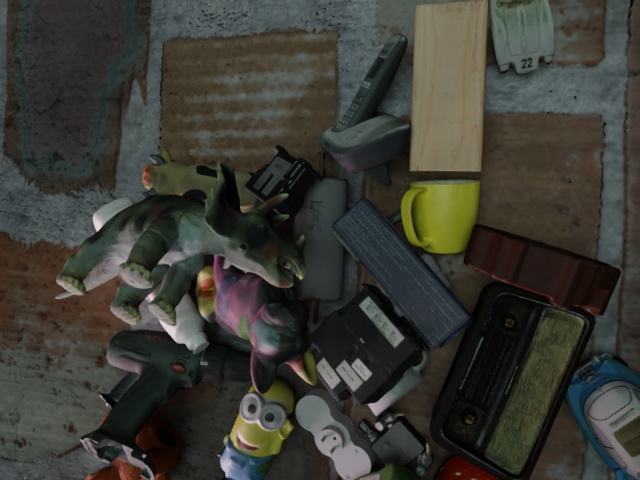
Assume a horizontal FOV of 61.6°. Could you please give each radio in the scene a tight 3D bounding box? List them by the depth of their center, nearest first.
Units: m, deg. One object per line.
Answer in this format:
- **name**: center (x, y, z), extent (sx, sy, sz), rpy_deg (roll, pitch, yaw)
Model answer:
- **radio**: center (0.236, 0.172, 0.683), extent (0.131, 0.073, 0.229), rpy_deg (23, 90, 14)

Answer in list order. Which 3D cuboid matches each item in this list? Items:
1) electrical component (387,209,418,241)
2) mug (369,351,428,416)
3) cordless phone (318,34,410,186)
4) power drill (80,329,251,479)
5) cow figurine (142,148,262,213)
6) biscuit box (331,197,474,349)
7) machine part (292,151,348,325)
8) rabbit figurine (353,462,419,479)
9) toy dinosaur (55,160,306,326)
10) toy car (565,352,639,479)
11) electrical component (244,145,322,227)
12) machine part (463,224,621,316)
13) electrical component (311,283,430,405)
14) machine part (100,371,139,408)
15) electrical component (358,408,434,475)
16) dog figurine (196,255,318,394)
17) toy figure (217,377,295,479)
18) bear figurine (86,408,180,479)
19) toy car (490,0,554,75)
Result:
- **electrical component**: center (0.090, 0.002, 0.758), extent (0.094, 0.021, 0.063), rpy_deg (-37, 81, 13)
- **mug**: center (0.085, 0.164, 0.733), extent (0.109, 0.080, 0.107), rpy_deg (-46, 71, 16)
- **cordless phone**: center (0.079, -0.175, 0.695), extent (0.089, 0.147, 0.184), rpy_deg (22, 103, -19)
- **power drill**: center (-0.219, 0.223, 0.765), extent (0.232, 0.085, 0.207), rpy_deg (15, 53, 9)
- **cow figurine**: center (-0.170, -0.074, 0.780), extent (0.195, 0.127, 0.085), rpy_deg (13, 91, 13)
- **biscuit box**: center (0.103, 0.041, 0.676), extent (0.063, 0.059, 0.203), rpy_deg (-42, 72, 10)
- **machine part**: center (-0.002, -0.002, 0.756), extent (0.079, 0.079, 0.243), rpy_deg (4, 92, 16)
- **rabbit figurine**: center (0.093, 0.407, 0.710), extent (0.159, 0.121, 0.170), rpy_deg (-36, 108, 26)
- **toy dinosaur**: center (-0.206, 0.001, 0.682), extent (0.405, 0.131, 0.192), rpy_deg (0, 47, 39)
- **toy car**: center (0.371, 0.219, 0.638), extent (0.109, 0.103, 0.161), rpy_deg (-38, 82, 12)
- **electrical component**: center (-0.061, -0.059, 0.708), extent (0.119, 0.047, 0.075), rpy_deg (-49, 45, 0)
- **machine part**: center (0.256, 0.030, 0.637), extent (0.180, 0.179, 0.056), rpy_deg (20, 99, 15)
- **electrical component**: center (0.054, 0.139, 0.682), extent (0.134, 0.058, 0.115), rpy_deg (-46, 60, 12)
- **machine part**: center (-0.279, 0.226, 0.856), extent (0.139, 0.039, 0.084), rpy_deg (-36, 86, 2)
- **electrical component**: center (0.109, 0.279, 0.743), extent (0.078, 0.045, 0.102), rpy_deg (-40, 80, 11)
- **dog figurine**: center (-0.083, 0.108, 0.707), extent (0.191, 0.108, 0.219), rpy_deg (-56, 44, 38)
- **toy figure**: center (-0.096, 0.284, 0.786), extent (0.082, 0.089, 0.180), rpy_deg (16, 106, -13)
- **bear figurine**: center (-0.315, 0.360, 0.829), extent (0.196, 0.131, 0.120), rpy_deg (-41, 59, 8)
- **toy car**: center (0.253, -0.313, 0.691), extent (0.074, 0.056, 0.201), rpy_deg (-7, 88, 16)
